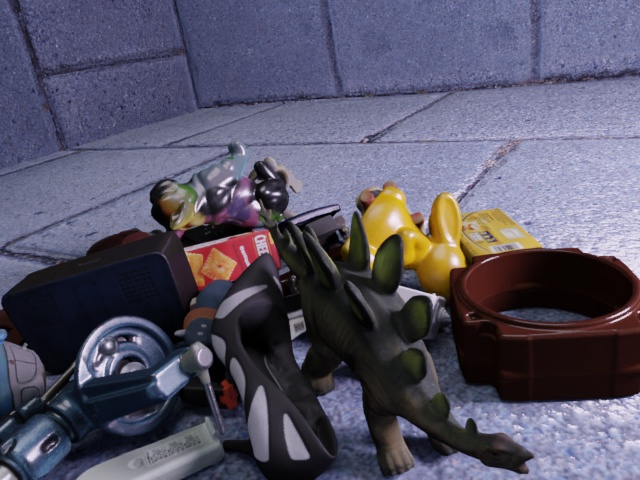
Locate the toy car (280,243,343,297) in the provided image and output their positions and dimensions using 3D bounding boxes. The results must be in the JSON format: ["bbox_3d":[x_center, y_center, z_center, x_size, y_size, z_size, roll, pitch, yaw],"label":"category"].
[{"bbox_3d":[0.001,0.048,0.832,0.202,0.053,0.089,-24,5,-37],"label":"toy car"}]

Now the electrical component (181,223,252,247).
[{"bbox_3d":[-0.202,0.011,1.003,0.134,0.058,0.115,-22,23,-31],"label":"electrical component"}]

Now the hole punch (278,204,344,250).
[{"bbox_3d":[-0.022,-0.015,0.958,0.142,0.092,0.116,-23,21,-23],"label":"hole punch"}]

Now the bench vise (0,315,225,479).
[{"bbox_3d":[-0.202,0.148,0.513,0.241,0.128,0.223,-22,5,34],"label":"bench vise"}]

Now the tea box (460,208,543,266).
[{"bbox_3d":[0.249,0.014,0.793,0.098,0.068,0.170,-8,20,2],"label":"tea box"}]

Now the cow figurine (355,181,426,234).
[{"bbox_3d":[0.118,-0.030,0.914,0.085,0.127,0.195,-25,39,-5],"label":"cow figurine"}]

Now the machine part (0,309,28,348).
[{"bbox_3d":[-0.464,0.152,0.758,0.179,0.056,0.179,-7,22,3],"label":"machine part"}]

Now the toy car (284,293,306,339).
[{"bbox_3d":[-0.020,0.096,0.716,0.202,0.056,0.074,-16,18,-8],"label":"toy car"}]

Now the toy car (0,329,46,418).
[{"bbox_3d":[-0.374,0.168,0.622,0.103,0.109,0.162,-3,23,-36],"label":"toy car"}]

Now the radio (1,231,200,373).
[{"bbox_3d":[-0.278,0.085,0.710,0.230,0.131,0.073,-15,20,9],"label":"radio"}]

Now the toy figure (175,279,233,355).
[{"bbox_3d":[-0.131,0.099,0.657,0.064,0.057,0.154,-17,20,9],"label":"toy figure"}]

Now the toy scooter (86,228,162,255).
[{"bbox_3d":[-0.372,0.026,1.012,0.135,0.075,0.184,-27,24,-37],"label":"toy scooter"}]

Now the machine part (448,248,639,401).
[{"bbox_3d":[0.251,0.082,0.601,0.201,0.087,0.201,-5,23,10],"label":"machine part"}]

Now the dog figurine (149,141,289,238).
[{"bbox_3d":[-0.173,-0.052,0.902,0.108,0.191,0.219,-43,9,49],"label":"dog figurine"}]

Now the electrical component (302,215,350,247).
[{"bbox_3d":[-0.001,-0.003,0.859,0.102,0.078,0.045,-22,68,-35],"label":"electrical component"}]

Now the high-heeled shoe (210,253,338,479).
[{"bbox_3d":[-0.036,0.109,0.537,0.145,0.086,0.249,-19,55,38],"label":"high-heeled shoe"}]

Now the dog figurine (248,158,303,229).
[{"bbox_3d":[-0.145,-0.098,1.111,0.191,0.172,0.121,18,23,37],"label":"dog figurine"}]

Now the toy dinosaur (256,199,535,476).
[{"bbox_3d":[0.030,0.074,0.562,0.105,0.198,0.472,-16,24,-25],"label":"toy dinosaur"}]

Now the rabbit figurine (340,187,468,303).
[{"bbox_3d":[0.134,0.014,0.750,0.173,0.121,0.162,35,77,14],"label":"rabbit figurine"}]
